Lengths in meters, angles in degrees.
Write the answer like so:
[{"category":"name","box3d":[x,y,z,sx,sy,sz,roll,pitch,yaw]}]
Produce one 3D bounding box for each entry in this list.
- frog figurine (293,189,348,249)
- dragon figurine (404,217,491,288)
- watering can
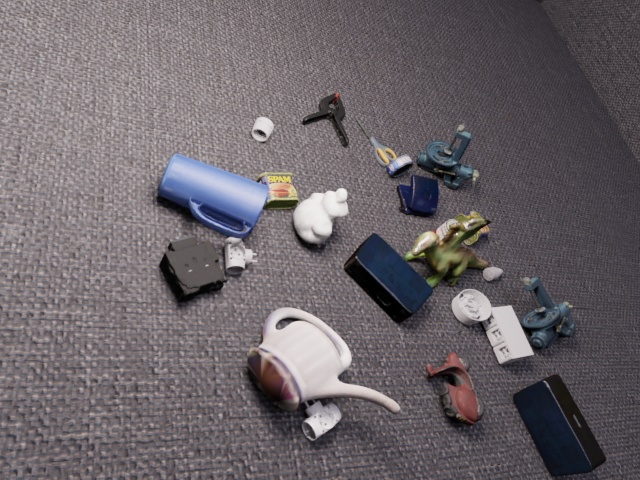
[{"category":"frog figurine","box3d":[0.004,-0.067,1.337,0.122,0.156,0.141,19,51,-19]},{"category":"dragon figurine","box3d":[0.401,0.024,1.472,0.411,0.237,0.124,-5,57,-32]},{"category":"watering can","box3d":[-0.008,0.282,1.097,0.352,0.101,0.227,41,43,24]}]
